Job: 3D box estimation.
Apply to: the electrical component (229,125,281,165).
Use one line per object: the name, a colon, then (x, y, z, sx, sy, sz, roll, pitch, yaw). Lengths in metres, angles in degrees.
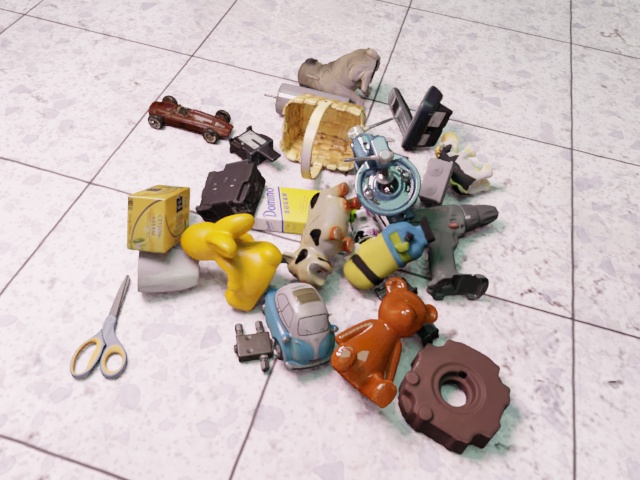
electrical component: (-0.137, -0.198, 1.190, 0.119, 0.047, 0.075, 34, 57, 19)

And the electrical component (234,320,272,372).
electrical component: (-0.114, 0.181, 0.910, 0.063, 0.021, 0.094, -7, 54, -11)

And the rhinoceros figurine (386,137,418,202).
rhinoceros figurine: (0.150, -0.149, 1.164, 0.112, 0.073, 0.190, -11, 54, -12)

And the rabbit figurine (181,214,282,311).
rabbit figurine: (-0.160, 0.026, 0.927, 0.173, 0.162, 0.122, 29, 61, -4)

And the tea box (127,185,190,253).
tea box: (-0.287, -0.042, 0.970, 0.068, 0.098, 0.170, 6, 14, 0)

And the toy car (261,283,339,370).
toy car: (-0.031, 0.127, 0.901, 0.109, 0.102, 0.162, -4, 50, -28)

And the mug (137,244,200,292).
mug: (-0.273, 0.047, 0.972, 0.107, 0.080, 0.110, 5, 38, -16)

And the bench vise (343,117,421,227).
bench vise: (0.111, -0.137, 0.983, 0.129, 0.240, 0.223, -14, 78, 4)

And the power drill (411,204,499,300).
power drill: (0.264, 0.012, 1.045, 0.232, 0.086, 0.207, -2, 56, -5)

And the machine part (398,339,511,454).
machine part: (0.218, 0.247, 0.870, 0.179, 0.056, 0.179, 4, 51, -5)

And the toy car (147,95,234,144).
toy car: (-0.299, -0.281, 1.239, 0.202, 0.053, 0.089, 16, 49, 9)

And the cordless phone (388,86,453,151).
cordless phone: (0.218, -0.315, 1.253, 0.089, 0.146, 0.184, -6, 55, -21)

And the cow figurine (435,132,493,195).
cow figurine: (0.302, -0.169, 1.202, 0.098, 0.068, 0.167, -22, 56, -14)

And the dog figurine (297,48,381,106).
dog figurine: (0.040, -0.418, 1.310, 0.191, 0.172, 0.121, 23, 42, 4)

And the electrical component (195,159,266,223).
electrical component: (-0.175, -0.100, 1.078, 0.115, 0.058, 0.134, -7, 49, 21)

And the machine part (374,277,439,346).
machine part: (0.164, 0.129, 0.969, 0.084, 0.039, 0.139, -17, 54, -24)

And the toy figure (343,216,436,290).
toy figure: (0.125, 0.024, 0.981, 0.180, 0.082, 0.089, -25, 53, 12)

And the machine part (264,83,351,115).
machine part: (-0.016, -0.318, 1.277, 0.243, 0.079, 0.079, 16, 52, 5)

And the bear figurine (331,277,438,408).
bear figurine: (0.111, 0.156, 0.867, 0.120, 0.132, 0.196, 45, 80, 1)

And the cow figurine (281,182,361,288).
cow figurine: (-0.002, -0.003, 0.989, 0.127, 0.085, 0.195, -11, 56, 37)
